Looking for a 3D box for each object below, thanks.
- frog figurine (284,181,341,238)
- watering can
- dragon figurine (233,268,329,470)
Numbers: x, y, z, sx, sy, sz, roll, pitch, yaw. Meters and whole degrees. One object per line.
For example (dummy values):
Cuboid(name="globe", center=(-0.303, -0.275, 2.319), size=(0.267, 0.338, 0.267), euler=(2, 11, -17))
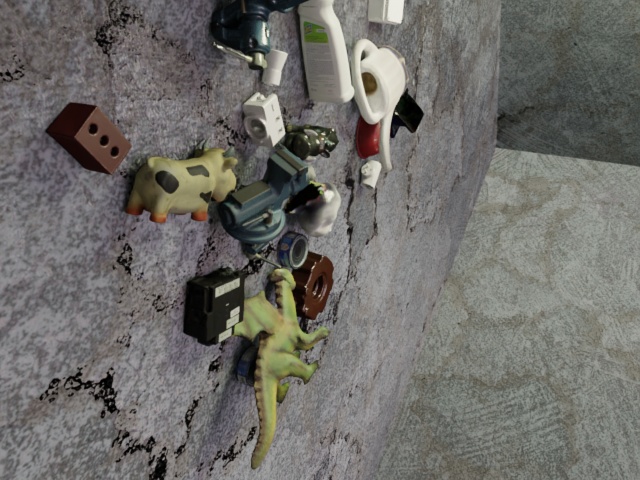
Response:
Cuboid(name="frog figurine", center=(0.004, -0.061, 1.214), size=(0.156, 0.122, 0.141), euler=(53, 34, -44))
Cuboid(name="watering can", center=(0.165, -0.376, 1.385), size=(0.229, 0.104, 0.341), euler=(-51, 130, -42))
Cuboid(name="dragon figurine", center=(-0.120, 0.228, 1.085), size=(0.240, 0.121, 0.420), euler=(46, 45, -23))
